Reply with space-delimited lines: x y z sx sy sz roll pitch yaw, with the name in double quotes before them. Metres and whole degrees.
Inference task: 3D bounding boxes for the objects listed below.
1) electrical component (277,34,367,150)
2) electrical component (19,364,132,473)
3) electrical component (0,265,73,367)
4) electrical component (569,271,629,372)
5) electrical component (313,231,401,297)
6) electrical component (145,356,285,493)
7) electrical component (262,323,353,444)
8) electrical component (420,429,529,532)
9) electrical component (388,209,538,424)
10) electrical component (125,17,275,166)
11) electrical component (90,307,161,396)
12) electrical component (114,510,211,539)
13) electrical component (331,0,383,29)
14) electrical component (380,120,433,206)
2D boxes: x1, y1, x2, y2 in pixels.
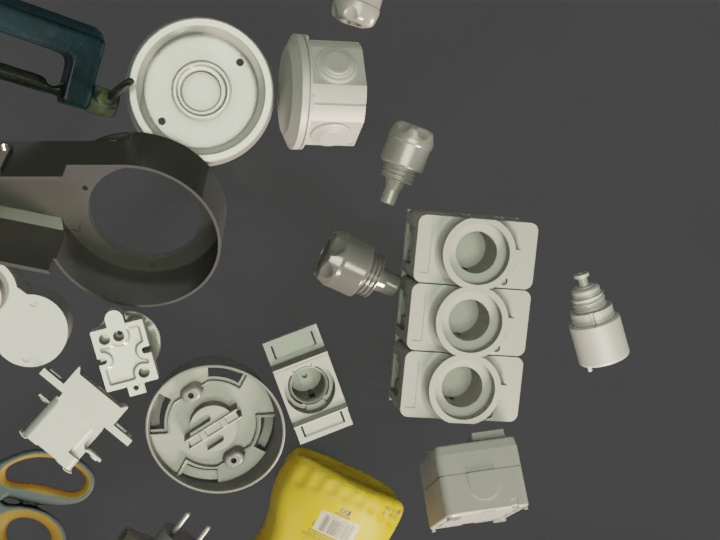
"electrical component" -0.028 -0.125 0.760 0.051 0.080 0.080 0 98 -14
"electrical component" -0.206 0.107 0.776 0.081 0.042 0.063 42 79 -8
"electrical component" -0.264 0.016 0.744 0.138 0.074 0.052 38 91 -12
"electrical component" 0.182 0.040 0.836 0.040 0.040 0.078 -19 100 -6
"electrical component" 0.000 0.000 0.800 0.062 0.043 0.043 25 93 -13
"electrical component" -0.107 0.112 0.787 0.099 0.064 0.099 -1 98 -9
"electrical component" -0.039 0.081 0.794 0.042 0.064 0.081 -20 100 -4
"electrical component" 0.083 0.161 0.818 0.062 0.096 0.061 -7 71 -8
"electrical component" 0.076 0.034 0.807 0.089 0.062 0.150 4 97 -10
"electrical component" -0.112 -0.125 0.755 0.108 0.060 0.108 -1 98 -9
"electrical component" -0.168 0.056 0.774 0.048 0.055 0.066 -15 100 -7
"electrical component" -0.144 0.217 0.807 0.077 0.043 0.079 37 91 -12
"electrical component" 0.003 -0.208 0.775 0.035 0.035 0.061 16 93 -11
"electrical component" 0.031 -0.078 0.798 0.035 0.035 0.061 19 97 -11
